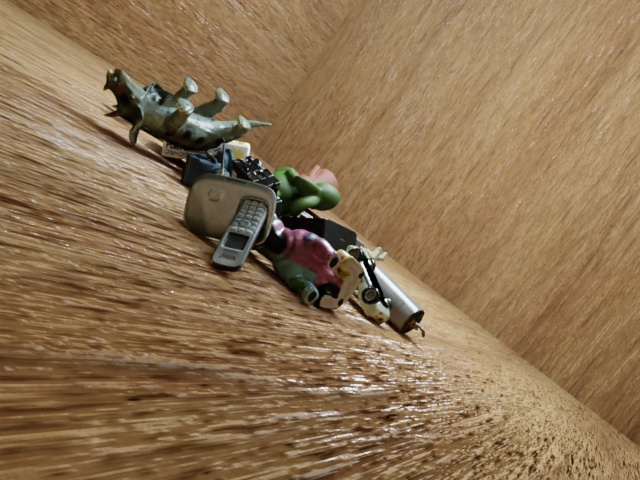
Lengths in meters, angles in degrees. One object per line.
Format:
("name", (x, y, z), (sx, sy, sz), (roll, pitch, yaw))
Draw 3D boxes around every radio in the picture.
("radio", (-0.003, -0.004, 1.327), (0.131, 0.073, 0.229), (3, -8, 22))

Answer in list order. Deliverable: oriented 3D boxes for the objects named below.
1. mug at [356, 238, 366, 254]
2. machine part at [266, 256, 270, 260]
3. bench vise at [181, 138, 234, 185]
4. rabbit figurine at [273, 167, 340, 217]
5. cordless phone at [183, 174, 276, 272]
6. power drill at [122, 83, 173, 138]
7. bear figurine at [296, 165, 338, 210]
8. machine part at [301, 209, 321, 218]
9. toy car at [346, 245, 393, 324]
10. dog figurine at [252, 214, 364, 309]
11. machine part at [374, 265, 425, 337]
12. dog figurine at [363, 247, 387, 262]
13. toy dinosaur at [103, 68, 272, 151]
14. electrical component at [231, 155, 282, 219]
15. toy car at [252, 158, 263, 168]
("mug", (0.067, 0.036, 1.460), (0.110, 0.107, 0.080), (41, 5, 21))
("machine part", (-0.050, 0.031, 1.123), (0.179, 0.056, 0.179), (33, 7, -5))
("bench vise", (-0.210, -0.153, 1.270), (0.240, 0.128, 0.224), (11, 0, -30))
("rabbit figurine", (-0.039, -0.113, 1.256), (0.170, 0.121, 0.159), (4, 1, 8))
("cordless phone", (-0.156, -0.018, 0.841), (0.147, 0.088, 0.184), (13, 38, 5))
("power drill", (-0.438, -0.345, 1.493), (0.232, 0.086, 0.207), (26, -13, -23))
("bear figurine", (-0.039, -0.141, 1.537), (0.196, 0.132, 0.120), (-25, 94, -50))
("machine part", (-0.052, -0.045, 1.541), (0.201, 0.087, 0.201), (32, 8, -19))
("toy car", (0.106, 0.095, 1.213), (0.073, 0.056, 0.202), (38, 25, -46))
("dog figurine", (-0.045, 0.023, 0.995), (0.219, 0.108, 0.191), (36, 7, 32))
("machine part", (0.167, 0.139, 1.287), (0.243, 0.079, 0.079), (47, 12, 34))
("dog figurine", (0.077, 0.048, 1.558), (0.191, 0.121, 0.172), (23, -3, 21))
("toy dinosaur", (-0.304, -0.268, 1.256), (0.404, 0.192, 0.131), (15, 56, -52))
("electrical component", (-0.135, -0.096, 1.137), (0.058, 0.114, 0.134), (-24, 58, -31))
("toy car", (-0.194, -0.163, 1.592), (0.162, 0.109, 0.102), (41, -24, 32))
